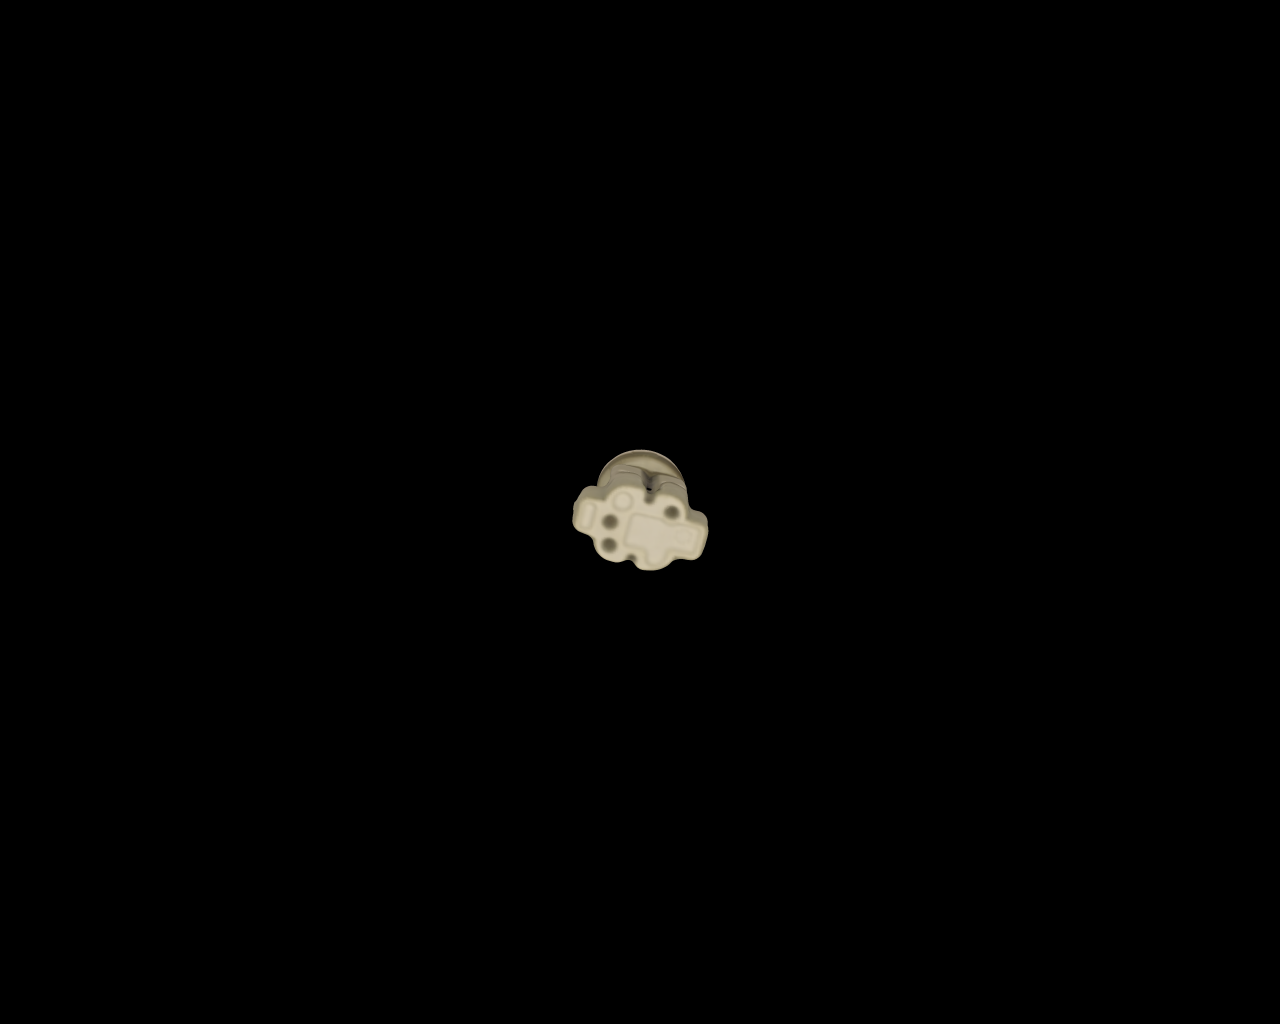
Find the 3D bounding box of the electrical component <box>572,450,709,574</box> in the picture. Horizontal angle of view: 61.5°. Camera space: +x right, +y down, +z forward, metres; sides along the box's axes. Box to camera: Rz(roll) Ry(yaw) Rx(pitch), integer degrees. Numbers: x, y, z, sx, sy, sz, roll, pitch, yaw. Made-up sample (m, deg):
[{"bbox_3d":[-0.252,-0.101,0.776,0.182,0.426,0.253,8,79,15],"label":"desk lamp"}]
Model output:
[{"bbox_3d":[0.001,-0.003,0.650,0.078,0.058,0.057,14,26,-7],"label":"electrical component"}]
